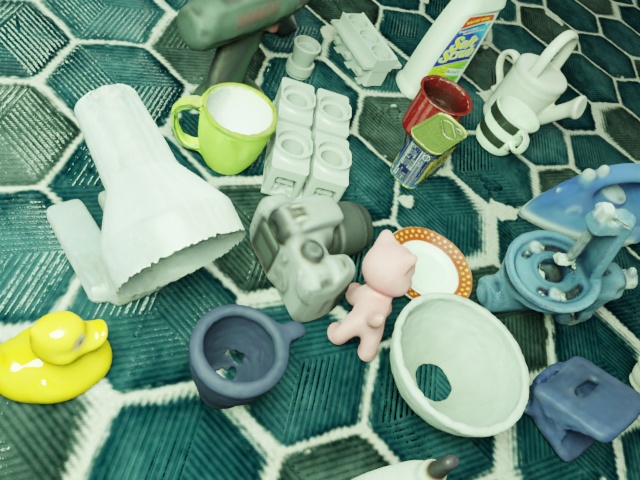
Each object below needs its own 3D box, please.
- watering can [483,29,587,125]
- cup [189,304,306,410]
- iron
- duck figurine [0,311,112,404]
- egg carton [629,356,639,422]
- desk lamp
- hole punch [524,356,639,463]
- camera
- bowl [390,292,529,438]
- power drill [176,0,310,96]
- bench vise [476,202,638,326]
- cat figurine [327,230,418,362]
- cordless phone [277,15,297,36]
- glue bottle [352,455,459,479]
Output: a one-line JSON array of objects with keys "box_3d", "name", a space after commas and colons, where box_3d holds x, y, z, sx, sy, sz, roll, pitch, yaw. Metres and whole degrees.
[{"box_3d": [0.386, -0.276, 1.000, 0.173, 0.194, 0.101, 35, 48, 4], "name": "watering can"}, {"box_3d": [-0.075, 0.118, 0.554, 0.118, 0.095, 0.091, -16, 63, -33], "name": "cup"}, {"box_3d": [0.459, -0.075, 0.915, 0.259, 0.141, 0.118, 1, 54, -24], "name": "iron"}, {"box_3d": [-0.236, 0.095, 0.503, 0.105, 0.086, 0.077, -7, 58, -28], "name": "duck figurine"}, {"box_3d": [0.487, 0.213, 0.755, 0.150, 0.069, 0.107, 23, 49, -7], "name": "egg carton"}, {"box_3d": [-0.175, -0.023, 0.536, 0.118, 0.213, 0.203, -24, 67, -36], "name": "desk lamp"}, {"box_3d": [0.306, 0.190, 0.676, 0.109, 0.091, 0.101, -21, 65, -35], "name": "hole punch"}, {"box_3d": [0.006, 0.002, 0.676, 0.137, 0.100, 0.143, -14, 62, -32], "name": "camera"}, {"box_3d": [0.144, 0.148, 0.645, 0.168, 0.074, 0.167, 13, 51, -16], "name": "bowl"}, {"box_3d": [-0.092, -0.267, 0.765, 0.075, 0.208, 0.230, 46, 50, 14], "name": "power drill"}, {"box_3d": [0.331, 0.022, 0.730, 0.208, 0.219, 0.121, -11, 60, -31], "name": "bench vise"}, {"box_3d": [0.070, 0.056, 0.652, 0.067, 0.117, 0.128, 26, 48, -4], "name": "cat figurine"}, {"box_3d": [-0.073, -0.444, 0.925, 0.094, 0.185, 0.147, -13, 61, -31], "name": "cordless phone"}, {"box_3d": [0.073, 0.216, 0.494, 0.078, 0.173, 0.037, 10, 51, -17], "name": "glue bottle"}]
